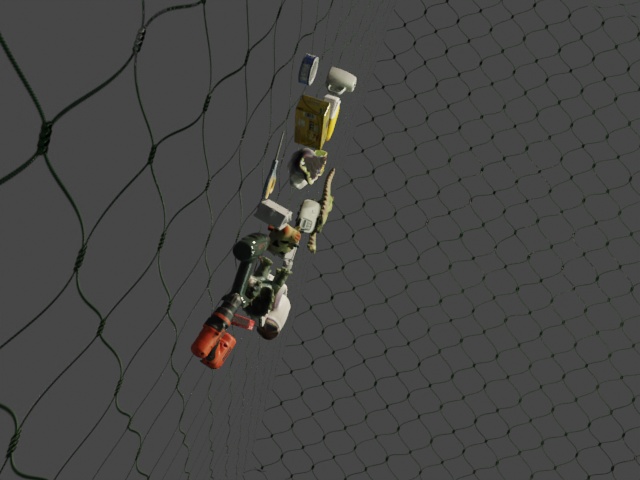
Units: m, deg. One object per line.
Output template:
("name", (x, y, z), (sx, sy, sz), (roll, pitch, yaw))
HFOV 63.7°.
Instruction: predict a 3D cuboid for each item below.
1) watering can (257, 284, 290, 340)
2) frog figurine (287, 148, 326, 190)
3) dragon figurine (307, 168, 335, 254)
("watering can", (-0.197, 0.341, 2.254), (0.339, 0.104, 0.230), (102, 9, -49))
("frog figurine", (-0.071, -0.241, 1.761), (0.158, 0.122, 0.139), (-9, -114, 55))
("dragon figurine", (0.007, -0.122, 2.431), (0.248, 0.122, 0.403), (-98, -158, -62))
